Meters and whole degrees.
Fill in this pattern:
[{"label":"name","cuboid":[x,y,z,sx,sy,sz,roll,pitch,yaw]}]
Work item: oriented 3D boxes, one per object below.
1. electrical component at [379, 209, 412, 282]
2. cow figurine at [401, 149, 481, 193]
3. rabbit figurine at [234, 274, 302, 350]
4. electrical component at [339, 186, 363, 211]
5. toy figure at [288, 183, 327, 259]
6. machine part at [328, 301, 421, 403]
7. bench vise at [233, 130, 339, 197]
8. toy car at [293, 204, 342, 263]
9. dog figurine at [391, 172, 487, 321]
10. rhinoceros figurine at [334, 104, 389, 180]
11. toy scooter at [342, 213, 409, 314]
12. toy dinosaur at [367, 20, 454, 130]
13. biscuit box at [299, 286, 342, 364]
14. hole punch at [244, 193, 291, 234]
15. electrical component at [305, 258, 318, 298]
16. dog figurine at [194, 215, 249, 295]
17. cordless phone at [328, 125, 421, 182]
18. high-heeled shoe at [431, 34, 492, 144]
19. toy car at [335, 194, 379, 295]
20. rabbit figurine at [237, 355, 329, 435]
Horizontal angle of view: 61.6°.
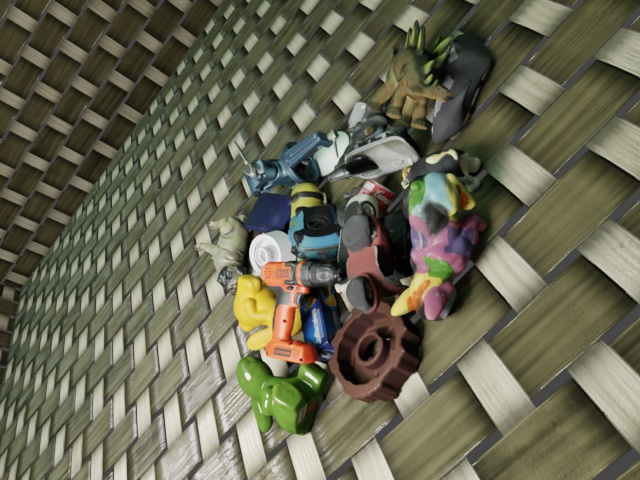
[{"label":"electrical component","cuboid":[0.136,0.015,1.017,0.115,0.058,0.134,-26,47,41]},{"label":"cow figurine","cuboid":[0.205,-0.124,0.997,0.167,0.098,0.068,-7,67,48]},{"label":"rabbit figurine","cuboid":[-0.107,0.164,1.168,0.173,0.121,0.162,15,80,34]},{"label":"electrical component","cuboid":[0.083,-0.086,1.183,0.094,0.021,0.063,-4,63,49]},{"label":"toy figure","cuboid":[-0.031,-0.049,1.238,0.082,0.089,0.180,-7,56,31]},{"label":"machine part","cuboid":[0.096,0.194,0.942,0.179,0.056,0.179,-31,43,34]},{"label":"bench vise","cuboid":[-0.062,-0.191,1.273,0.241,0.223,0.129,-32,62,34]},{"label":"toy car","cuboid":[-0.002,-0.003,1.127,0.109,0.102,0.162,-7,36,-5]},{"label":"dog figurine","cuboid":[0.178,0.023,0.867,0.109,0.191,0.219,-1,50,44]},{"label":"rhinoceros figurine","cuboid":[0.102,-0.224,1.223,0.190,0.073,0.112,-63,25,-2]},{"label":"toy scooter","cuboid":[0.101,0.047,0.920,0.075,0.135,0.184,-27,49,40]},{"label":"toy dinosaur","cuboid":[0.191,-0.349,1.134,0.198,0.105,0.472,-63,18,16]},{"label":"biscuit box","cuboid":[-0.001,0.147,1.087,0.063,0.059,0.203,-40,40,26]},{"label":"hole punch","cuboid":[-0.113,-0.056,1.334,0.116,0.092,0.142,-5,51,49]},{"label":"electrical component","cuboid":[-0.050,0.082,1.101,0.119,0.047,0.075,-5,61,46]},{"label":"dog figurine","cuboid":[-0.219,0.036,1.420,0.191,0.121,0.172,40,101,40]},{"label":"cordless phone","cuboid":[0.104,-0.160,1.066,0.147,0.184,0.088,-16,98,34]},{"label":"high-heeled shoe","cuboid":[0.276,-0.308,1.090,0.145,0.086,0.249,112,178,-47]},{"label":"toy car","cuboid":[0.067,0.007,1.009,0.073,0.056,0.202,-21,54,48]},{"label":"rabbit figurine","cuboid":[-0.082,0.284,1.025,0.170,0.158,0.121,25,42,27]}]
